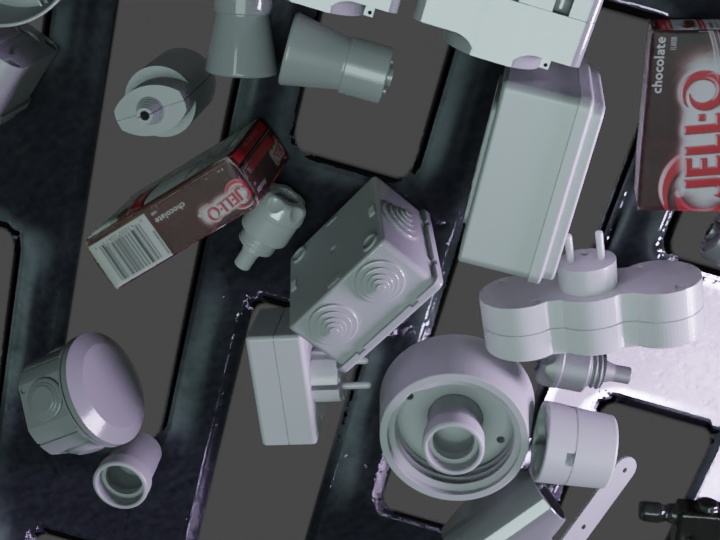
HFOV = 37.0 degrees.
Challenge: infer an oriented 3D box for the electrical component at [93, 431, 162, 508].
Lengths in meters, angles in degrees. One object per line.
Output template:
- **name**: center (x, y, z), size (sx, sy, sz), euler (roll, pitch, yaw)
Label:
- **electrical component**: center (-0.167, 0.143, 0.780), size (0.040, 0.046, 0.040), euler (3, 114, 6)

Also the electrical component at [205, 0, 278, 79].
- **electrical component**: center (-0.070, -0.150, 0.642), size (0.044, 0.044, 0.065), euler (6, 109, 5)

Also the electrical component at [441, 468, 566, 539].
- **electrical component**: center (0.111, 0.190, 0.764), size (0.077, 0.044, 0.079), euler (-37, 120, 10)

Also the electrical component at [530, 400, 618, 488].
- **electrical component**: center (0.144, 0.119, 0.724), size (0.047, 0.055, 0.055), euler (9, 114, 0)

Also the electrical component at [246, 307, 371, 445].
- **electrical component**: center (-0.031, 0.071, 0.730), size (0.076, 0.047, 0.083), euler (-3, 113, 9)

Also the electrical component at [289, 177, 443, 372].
- **electrical component**: center (0.000, 0.000, 0.668), size (0.048, 0.099, 0.100), euler (37, 114, -23)

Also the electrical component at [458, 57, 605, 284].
- **electrical component**: center (0.098, -0.064, 0.620), size (0.056, 0.108, 0.108), euler (14, 115, 4)

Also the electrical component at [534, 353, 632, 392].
- **electrical component**: center (0.148, 0.064, 0.710), size (0.061, 0.035, 0.035), euler (11, 115, 0)

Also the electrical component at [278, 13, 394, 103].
- **electrical component**: center (-0.012, -0.124, 0.646), size (0.065, 0.044, 0.044), euler (15, 115, -4)

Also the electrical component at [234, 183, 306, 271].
- **electrical component**: center (-0.062, -0.025, 0.699), size (0.035, 0.035, 0.061), euler (33, 116, -7)

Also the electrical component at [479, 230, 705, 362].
- **electrical component**: center (0.144, 0.010, 0.677), size (0.138, 0.052, 0.073), euler (-6, 113, 10)

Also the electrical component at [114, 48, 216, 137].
- **electrical component**: center (-0.117, -0.103, 0.646), size (0.043, 0.081, 0.043), euler (3, 114, 6)

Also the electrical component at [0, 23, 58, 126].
- **electrical component**: center (-0.253, -0.138, 0.651), size (0.113, 0.078, 0.057), euler (36, 111, -9)

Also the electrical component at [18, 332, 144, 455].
- **electrical component**: center (-0.190, 0.087, 0.741), size (0.051, 0.080, 0.080), euler (-22, 109, 21)

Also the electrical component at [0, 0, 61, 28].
- **electrical component**: center (-0.203, -0.197, 0.625), size (0.099, 0.064, 0.099), euler (3, 114, 6)

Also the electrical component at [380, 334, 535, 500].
- **electrical component**: center (0.064, 0.104, 0.724), size (0.108, 0.060, 0.108), euler (3, 114, 6)

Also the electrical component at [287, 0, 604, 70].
- **electrical component**: center (0.034, -0.167, 0.584), size (0.186, 0.105, 0.060), euler (17, 115, 0)

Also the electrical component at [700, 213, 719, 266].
- **electrical component**: center (0.244, -0.010, 0.662), size (0.065, 0.044, 0.044), euler (27, 114, 0)
